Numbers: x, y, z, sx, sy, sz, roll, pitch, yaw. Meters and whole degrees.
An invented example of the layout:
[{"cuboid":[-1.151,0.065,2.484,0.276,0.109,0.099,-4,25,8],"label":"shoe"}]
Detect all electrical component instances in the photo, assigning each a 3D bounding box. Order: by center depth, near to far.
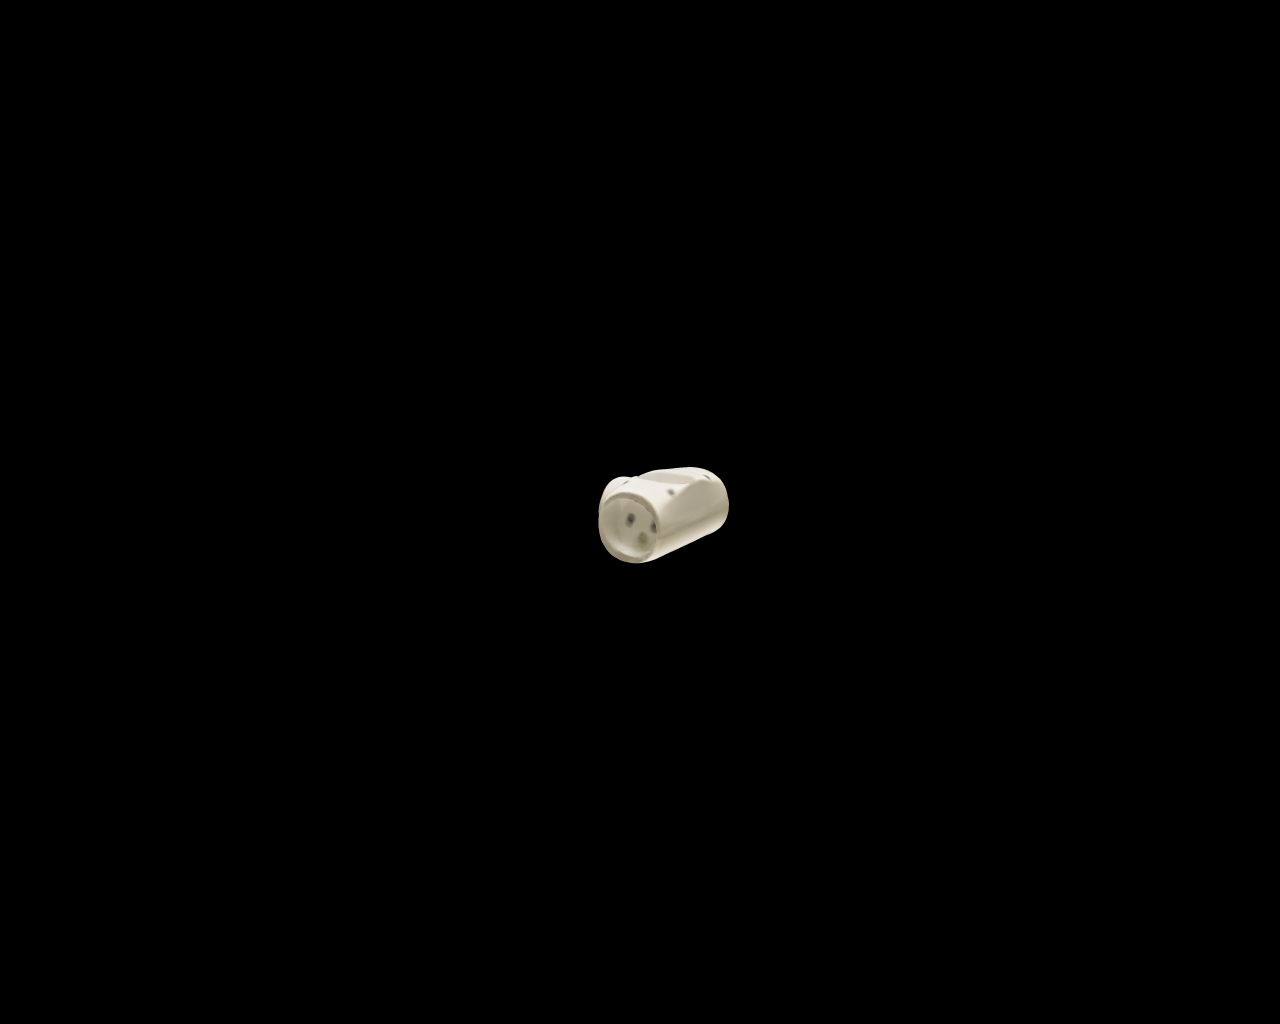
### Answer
[{"cuboid":[0.001,-0.003,0.650,0.079,0.043,0.077,11,19,34],"label":"electrical component"}]
